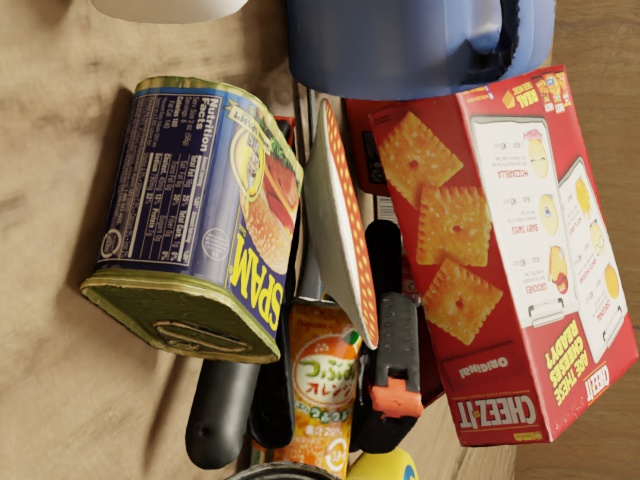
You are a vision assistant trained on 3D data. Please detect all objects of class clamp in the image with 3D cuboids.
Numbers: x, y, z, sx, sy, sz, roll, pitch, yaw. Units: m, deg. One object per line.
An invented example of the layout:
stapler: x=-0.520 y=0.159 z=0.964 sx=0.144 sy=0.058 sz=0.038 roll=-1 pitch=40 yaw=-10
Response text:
clamp: x=0.034 y=0.084 z=0.659 sx=0.210 sy=0.036 sz=0.164 roll=-98 pitch=-164 yaw=-78
clamp: x=-0.033 y=0.025 z=0.501 sx=0.120 sy=0.039 sz=0.171 roll=-21 pitch=111 yaw=-83

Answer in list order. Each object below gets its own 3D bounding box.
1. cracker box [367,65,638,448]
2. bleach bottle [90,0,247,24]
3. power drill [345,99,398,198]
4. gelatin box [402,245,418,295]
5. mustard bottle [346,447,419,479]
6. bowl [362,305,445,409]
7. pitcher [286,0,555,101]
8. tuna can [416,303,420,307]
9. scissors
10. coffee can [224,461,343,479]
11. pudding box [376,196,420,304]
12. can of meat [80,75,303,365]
cracker box: x=0.123 y=0.003 z=0.686 sx=0.163 sy=0.072 sz=0.214 roll=-21 pitch=97 yaw=-53
bleach bottle: x=-0.071 y=-0.163 z=0.253 sx=0.250 sy=0.068 sz=0.102 roll=61 pitch=37 yaw=-61
power drill: x=0.068 y=-0.137 z=0.776 sx=0.184 sy=0.057 sz=0.187 roll=76 pitch=26 yaw=-43
gelatin box: x=0.065 y=0.018 z=0.792 sx=0.089 sy=0.073 sz=0.030 roll=-31 pitch=126 yaw=-71
mustard bottle: x=0.035 y=0.202 z=0.783 sx=0.191 sy=0.058 sz=0.096 roll=-23 pitch=126 yaw=-73
bowl: x=0.076 y=0.085 z=0.801 sx=0.162 sy=0.055 sz=0.162 roll=-39 pitch=175 yaw=-4
pitcher: x=0.043 y=-0.195 z=0.510 sx=0.144 sy=0.149 sz=0.243 roll=-60 pitch=149 yaw=-54
tuna can: x=0.098 y=0.057 z=0.907 sx=0.086 sy=0.086 sz=0.034 roll=-65 pitch=158 yaw=-49
scissors: x=-0.004 y=0.001 z=0.642 sx=0.202 sy=0.016 sz=0.096 roll=78 pitch=23 yaw=-48
coffee can: x=-0.007 y=0.184 z=0.539 sx=0.140 sy=0.103 sz=0.102 roll=70 pitch=30 yaw=-57
pudding box: x=0.074 y=-0.018 z=0.881 sx=0.090 sy=0.039 sz=0.113 roll=-65 pitch=158 yaw=-52
can of meat: x=-0.045 y=-0.005 z=0.419 sx=0.102 sy=0.057 sz=0.084 roll=59 pitch=37 yaw=-66
